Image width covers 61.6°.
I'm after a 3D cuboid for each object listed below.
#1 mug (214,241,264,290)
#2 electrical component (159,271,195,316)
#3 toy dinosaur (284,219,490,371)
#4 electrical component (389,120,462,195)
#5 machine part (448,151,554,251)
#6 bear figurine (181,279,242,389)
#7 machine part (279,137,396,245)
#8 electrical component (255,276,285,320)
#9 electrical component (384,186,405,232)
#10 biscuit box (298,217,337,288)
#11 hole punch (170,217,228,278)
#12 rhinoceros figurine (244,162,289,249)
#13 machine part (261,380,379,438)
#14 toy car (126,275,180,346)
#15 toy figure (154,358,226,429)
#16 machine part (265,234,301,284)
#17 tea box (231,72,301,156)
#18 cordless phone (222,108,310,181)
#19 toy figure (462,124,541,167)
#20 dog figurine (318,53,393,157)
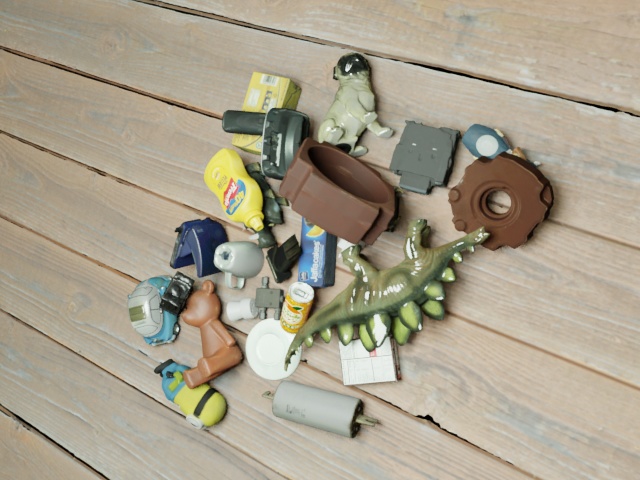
[{"bbox_3d":[-0.183,0.050,1.149,0.081,0.107,0.109,15,88,23],"label":"mug"},{"bbox_3d":[-0.313,0.124,1.176,0.048,0.119,0.075,29,65,-6],"label":"electrical component"},{"bbox_3d":[0.107,0.104,1.014,0.471,0.105,0.198,-28,66,23],"label":"toy dinosaur"},{"bbox_3d":[0.203,-0.157,1.049,0.115,0.058,0.134,16,90,24],"label":"electrical component"},{"bbox_3d":[0.321,-0.068,0.965,0.180,0.056,0.179,9,107,30],"label":"machine part"},{"bbox_3d":[-0.249,0.195,1.150,0.120,0.132,0.196,-37,77,43],"label":"bear figurine"},{"bbox_3d":[0.034,-0.089,0.980,0.201,0.201,0.087,30,117,-9],"label":"machine part"},{"bbox_3d":[-0.107,0.125,1.156,0.063,0.021,0.094,-1,81,20],"label":"electrical component"},{"bbox_3d":[0.130,-0.067,1.073,0.078,0.045,0.102,10,88,20],"label":"electrical component"},{"bbox_3d":[-0.002,-0.003,1.109,0.059,0.062,0.202,1,84,23],"label":"biscuit box"},{"bbox_3d":[-0.253,0.017,1.171,0.092,0.142,0.115,22,106,23],"label":"hole punch"},{"bbox_3d":[-0.133,-0.076,1.161,0.112,0.073,0.190,-24,76,16],"label":"rhinoceros figurine"},{"bbox_3d":[-0.005,0.333,1.065,0.243,0.079,0.079,9,88,21],"label":"machine part"},{"bbox_3d":[-0.387,0.160,1.220,0.109,0.103,0.161,-13,78,20],"label":"toy car"},{"bbox_3d":[-0.283,0.331,1.173,0.180,0.082,0.089,43,102,22],"label":"toy figure"},{"bbox_3d":[-0.077,0.039,1.112,0.139,0.039,0.084,-49,56,58],"label":"machine part"},{"bbox_3d":[-0.117,-0.270,1.178,0.098,0.068,0.169,20,93,22],"label":"tea box"},{"bbox_3d":[-0.117,-0.200,1.103,0.184,0.089,0.146,6,94,7],"label":"cordless phone"},{"bbox_3d":[0.337,-0.155,0.999,0.155,0.058,0.064,41,138,18],"label":"toy figure"},{"bbox_3d":[0.045,-0.276,1.112,0.172,0.121,0.191,-24,63,12],"label":"dog figurine"}]
